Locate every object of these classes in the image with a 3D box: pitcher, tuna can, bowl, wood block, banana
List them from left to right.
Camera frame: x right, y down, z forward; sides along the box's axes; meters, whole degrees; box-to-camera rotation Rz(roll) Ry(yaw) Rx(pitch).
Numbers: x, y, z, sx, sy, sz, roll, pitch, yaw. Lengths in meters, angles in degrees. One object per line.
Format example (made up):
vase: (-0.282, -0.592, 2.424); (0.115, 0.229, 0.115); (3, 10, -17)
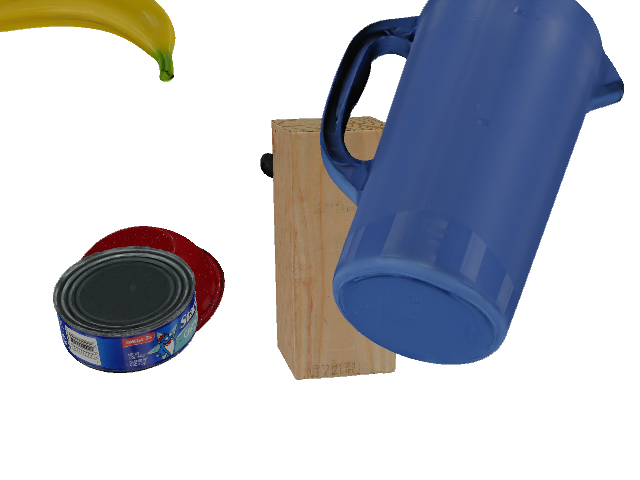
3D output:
banana: (-0.191, -0.177, 0.841); (0.198, 0.069, 0.037); (15, -38, 18)
tuna can: (-0.118, 0.042, 0.655); (0.086, 0.034, 0.086); (-1, 36, 1)
bowl: (-0.175, 0.036, 1.013); (0.162, 0.055, 0.162); (-8, 41, 6)
wood block: (0.011, 0.003, 0.905); (0.090, 0.206, 0.091); (-3, 13, -11)
pitcher: (0.084, -0.049, 0.691); (0.149, 0.242, 0.145); (-17, -49, 46)

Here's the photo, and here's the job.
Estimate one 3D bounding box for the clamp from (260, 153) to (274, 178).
clamp: (0.038, -0.044, 1.185); (0.164, 0.210, 0.036); (-13, -36, -22)
